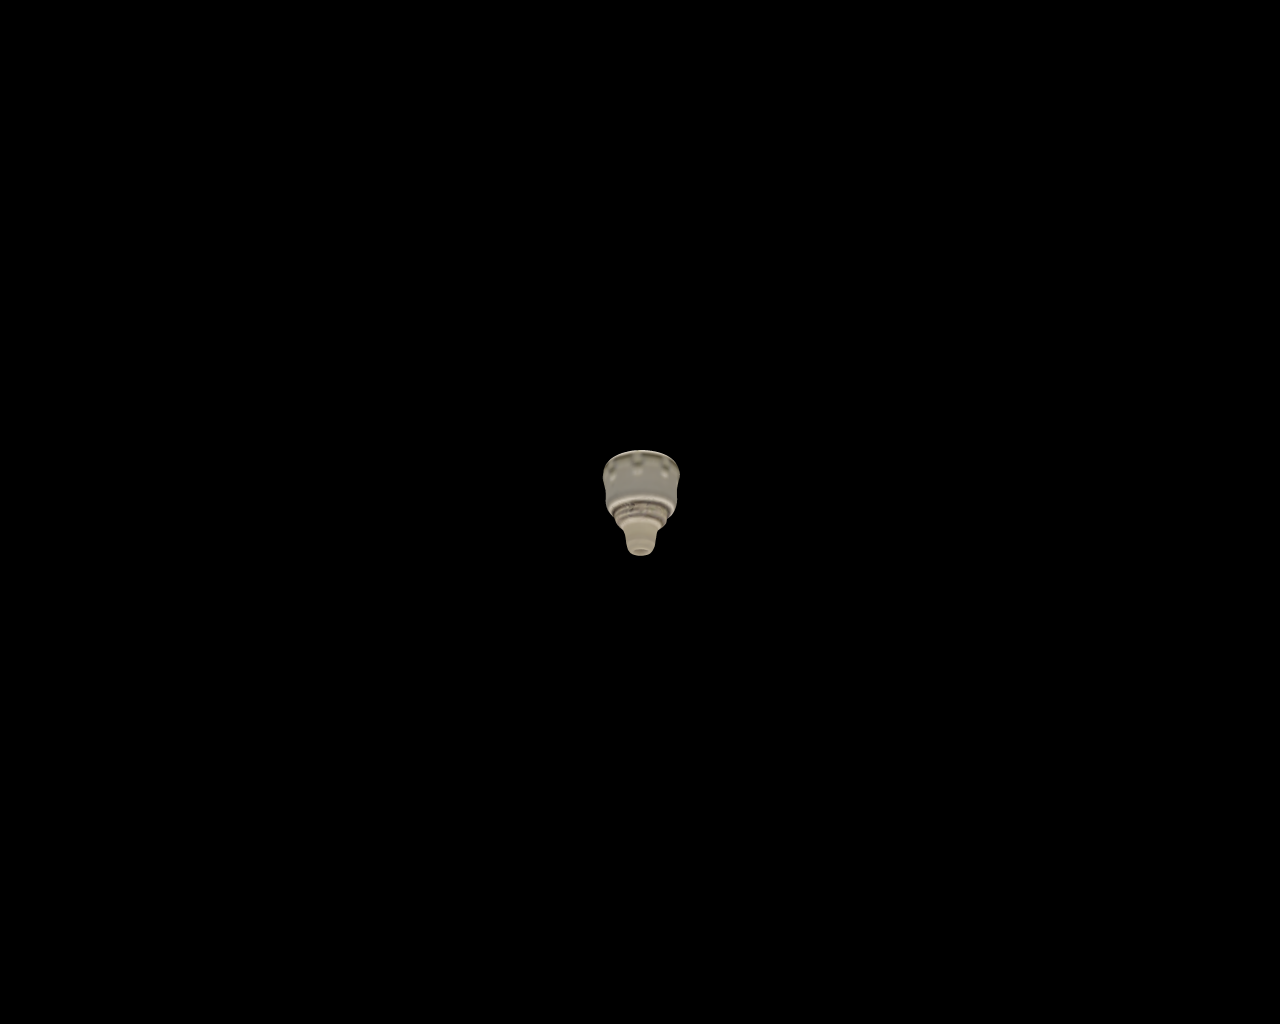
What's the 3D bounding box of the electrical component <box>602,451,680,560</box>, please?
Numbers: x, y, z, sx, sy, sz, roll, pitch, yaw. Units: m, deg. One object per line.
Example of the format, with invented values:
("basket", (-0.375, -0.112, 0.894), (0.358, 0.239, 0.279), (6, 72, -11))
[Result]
("electrical component", (0.001, -0.003, 0.650), (0.048, 0.062, 0.048), (0, -26, 0))
